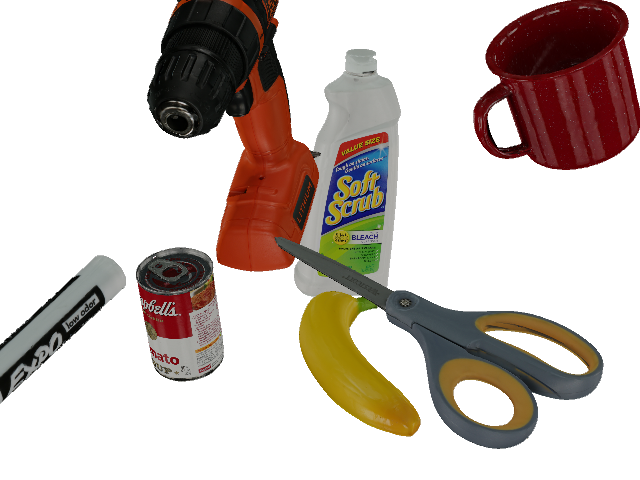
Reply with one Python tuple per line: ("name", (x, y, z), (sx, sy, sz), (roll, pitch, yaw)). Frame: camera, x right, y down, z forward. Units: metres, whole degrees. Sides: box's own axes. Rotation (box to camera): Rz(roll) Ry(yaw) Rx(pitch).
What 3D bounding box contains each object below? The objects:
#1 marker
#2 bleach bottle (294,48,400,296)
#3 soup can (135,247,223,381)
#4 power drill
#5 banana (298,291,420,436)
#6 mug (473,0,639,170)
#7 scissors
("marker", (-0.125, 0.049, 0.442), (0.020, 0.020, 0.121), (0, 35, 40))
("bleach bottle", (0.027, -0.068, 1.082), (0.102, 0.251, 0.068), (-2, 25, -8))
("soup can", (-0.124, 0.067, 0.957), (0.068, 0.102, 0.068), (-3, 34, 2))
("power drill", (-0.046, -0.072, 0.634), (0.057, 0.188, 0.184), (5, 45, 12))
("banana", (0.021, 0.079, 0.769), (0.069, 0.037, 0.198), (-6, 25, -3))
("mug", (0.156, -0.095, 0.711), (0.117, 0.081, 0.093), (-31, 35, -7))
("scissors", (0.043, 0.050, 0.558), (0.202, 0.016, 0.096), (16, 42, 22))
